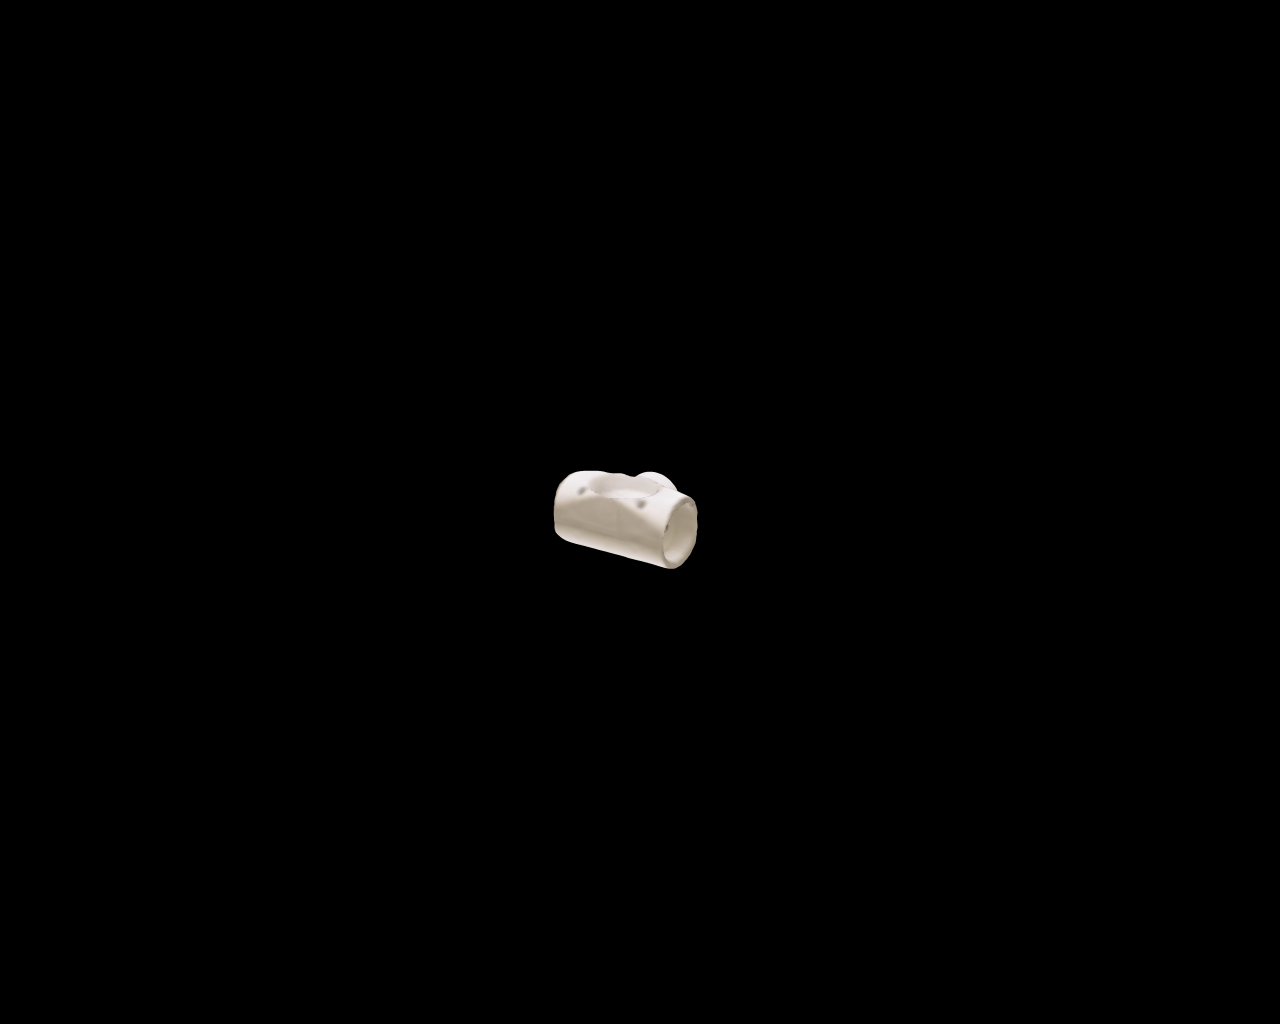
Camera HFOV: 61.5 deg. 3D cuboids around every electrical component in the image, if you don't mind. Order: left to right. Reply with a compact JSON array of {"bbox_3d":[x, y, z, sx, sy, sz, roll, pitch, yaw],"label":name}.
[{"bbox_3d":[0.001,-0.003,0.650,0.077,0.044,0.079,14,27,29],"label":"electrical component"}]
